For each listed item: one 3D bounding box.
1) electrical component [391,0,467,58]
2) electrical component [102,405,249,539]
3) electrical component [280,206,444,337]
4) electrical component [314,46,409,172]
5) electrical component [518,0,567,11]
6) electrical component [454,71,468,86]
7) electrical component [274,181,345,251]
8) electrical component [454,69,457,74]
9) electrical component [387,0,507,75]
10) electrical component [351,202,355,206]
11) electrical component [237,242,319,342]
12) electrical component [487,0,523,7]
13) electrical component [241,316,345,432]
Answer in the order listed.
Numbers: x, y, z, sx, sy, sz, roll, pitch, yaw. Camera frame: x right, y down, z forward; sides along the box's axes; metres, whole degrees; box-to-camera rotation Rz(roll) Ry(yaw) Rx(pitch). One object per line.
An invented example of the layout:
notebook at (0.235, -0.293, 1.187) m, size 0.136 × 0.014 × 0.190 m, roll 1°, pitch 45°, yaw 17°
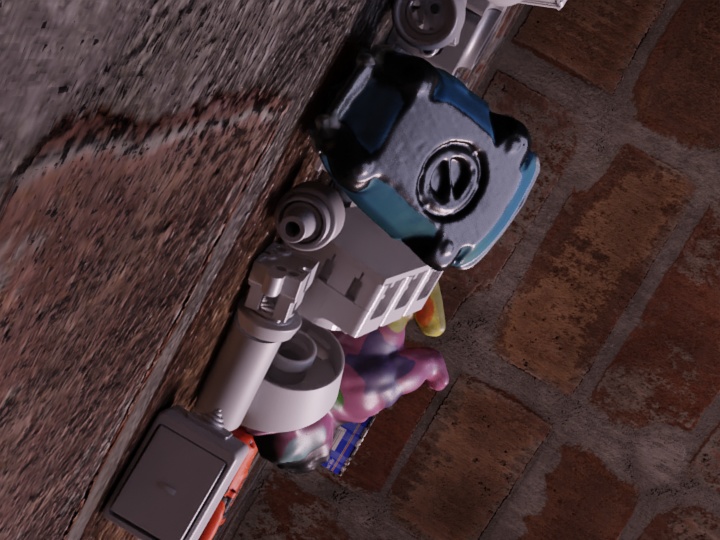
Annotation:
electrical component at (0.048, -0.171, 0.708) m, size 0.055 × 0.048 × 0.066 m, roll -55°, pitch 157°, yaw -68°
electrical component at (-0.120, 0.135, 0.721) m, size 0.096 × 0.062 × 0.061 m, roll -60°, pitch 177°, yaw -1°
electrical component at (0.000, 0.000, 0.874) m, size 0.061 × 0.089 × 0.150 m, roll -61°, pitch 163°, yaw 18°
electrical component at (0.018, -0.110, 0.795) m, size 0.099 × 0.048 × 0.099 m, roll -58°, pitch 177°, yaw 34°
electrical component at (0.130, -0.262, 0.883) m, size 0.061 × 0.096 × 0.061 m, roll -59°, pitch 148°, yaw -24°
electrical component at (0.049, -0.138, 0.998) m, size 0.113 × 0.057 × 0.078 m, roll -60°, pitch 177°, yaw 5°
electrical component at (-0.035, -0.033, 0.698) m, size 0.043 × 0.043 × 0.062 m, roll -61°, pitch 176°, yaw 19°
electrical component at (0.075, -0.204, 0.920) m, size 0.079 × 0.043 × 0.077 m, roll -60°, pitch 177°, yaw -14°
electrical component at (0.088, -0.223, 0.766) m, size 0.150 × 0.062 × 0.089 m, roll -62°, pitch 177°, yaw 34°
electrical component at (-0.006, -0.058, 0.998) m, size 0.081 × 0.042 × 0.063 m, roll -58°, pitch 176°, yaw -42°
electrical component at (-0.060, 0.017, 0.770) m, size 0.066 × 0.048 × 0.055 m, roll -55°, pitch 166°, yaw -65°
electrical component at (0.076, -0.216, 0.678) m, size 0.077 × 0.043 × 0.079 m, roll 13°, pitch 70°, yaw -55°
electrical component at (-0.064, 0.084, 0.893) m, size 0.099 × 0.099 × 0.064 m, roll -57°, pitch 169°, yaw -51°
